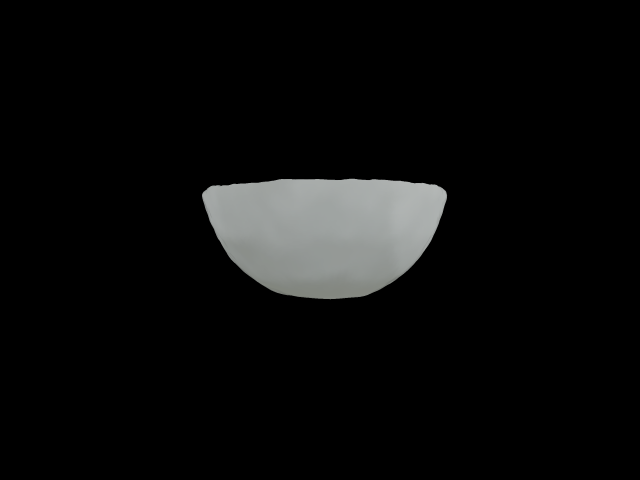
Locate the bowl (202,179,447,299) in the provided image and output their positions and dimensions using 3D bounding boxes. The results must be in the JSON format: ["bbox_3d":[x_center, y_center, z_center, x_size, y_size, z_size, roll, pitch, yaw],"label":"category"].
[{"bbox_3d":[0.004,0.001,0.400,0.167,0.075,0.167,0,0,0],"label":"bowl"}]
